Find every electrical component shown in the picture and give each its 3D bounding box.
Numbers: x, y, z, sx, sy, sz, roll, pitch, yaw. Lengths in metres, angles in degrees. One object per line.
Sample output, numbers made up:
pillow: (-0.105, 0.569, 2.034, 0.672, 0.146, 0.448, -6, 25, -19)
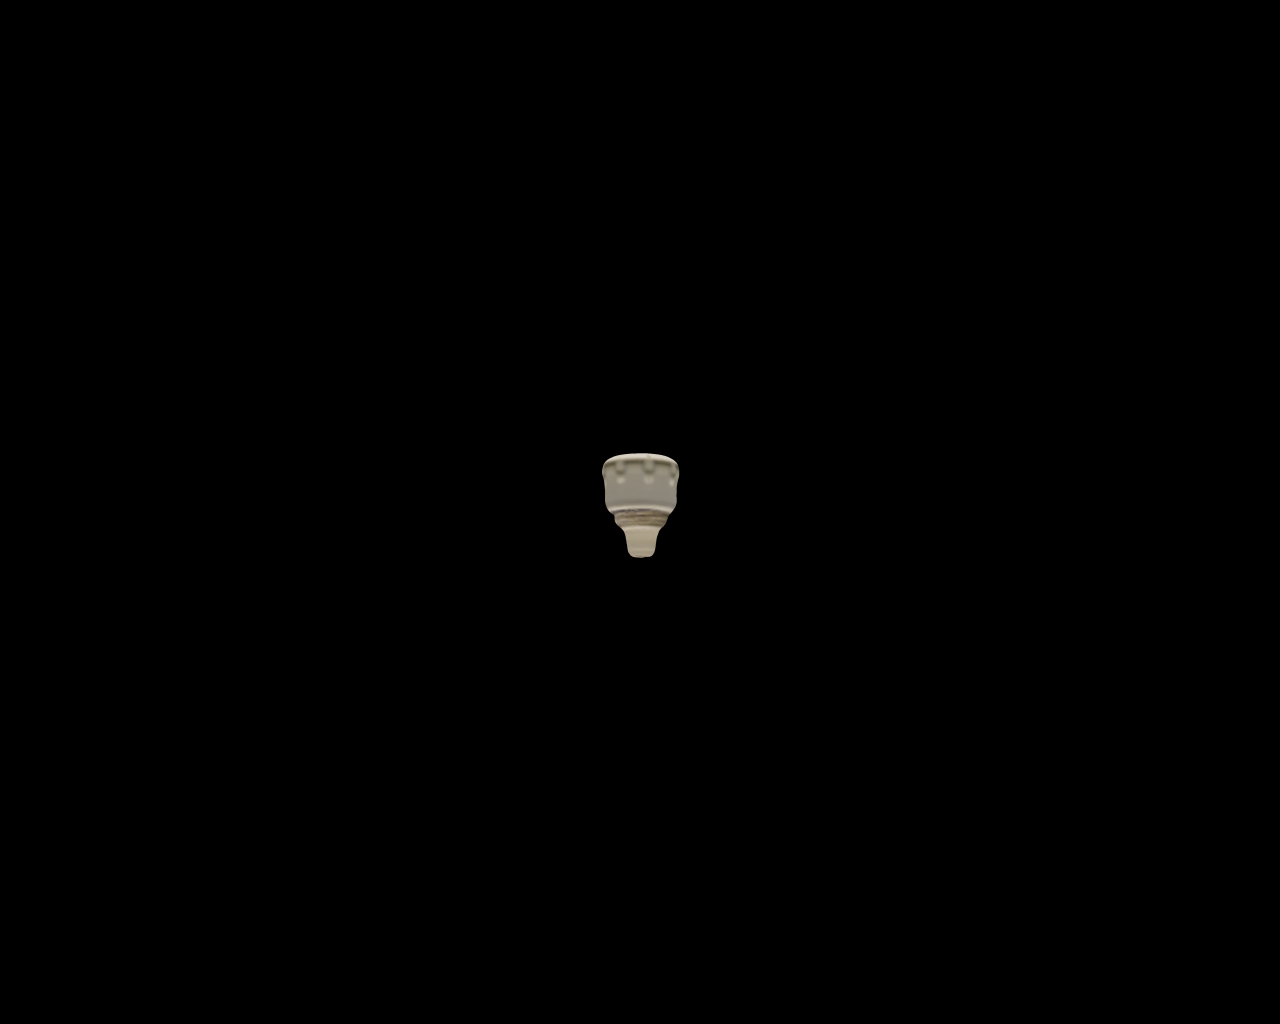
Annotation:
electrical component: (0.001, -0.003, 0.650, 0.048, 0.062, 0.048, 0, -7, 0)
